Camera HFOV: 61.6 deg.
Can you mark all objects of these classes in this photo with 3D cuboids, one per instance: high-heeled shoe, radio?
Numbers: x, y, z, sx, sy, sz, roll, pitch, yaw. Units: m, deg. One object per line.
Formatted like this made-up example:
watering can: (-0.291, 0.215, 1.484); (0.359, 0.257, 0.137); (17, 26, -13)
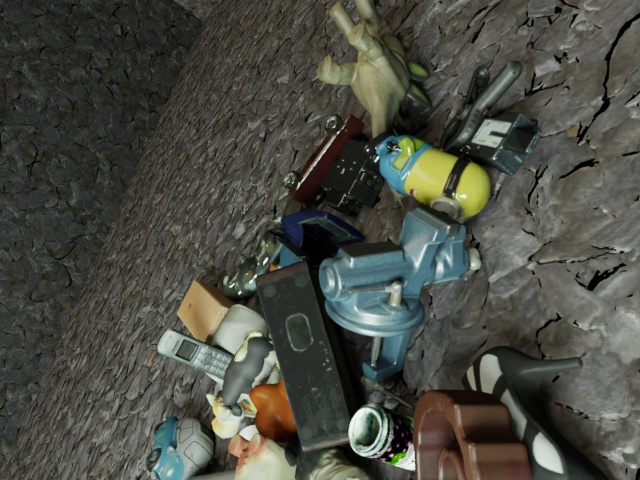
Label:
high-heeled shoe: (0.186, 0.210, 0.490); (0.145, 0.086, 0.249); (-35, 36, 48)
radio: (-0.007, 0.140, 0.681); (0.073, 0.131, 0.229); (-19, 80, 8)

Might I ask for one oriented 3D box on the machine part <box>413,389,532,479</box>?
machine part: (0.135, 0.222, 0.495); (0.179, 0.056, 0.179); (-179, 89, -81)

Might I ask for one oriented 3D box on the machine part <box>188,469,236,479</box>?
machine part: (-0.149, 0.399, 0.831); (0.243, 0.079, 0.079); (-29, 42, 41)

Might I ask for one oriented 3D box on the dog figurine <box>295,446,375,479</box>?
dog figurine: (0.022, 0.335, 0.628); (0.190, 0.121, 0.172); (-27, 38, 65)

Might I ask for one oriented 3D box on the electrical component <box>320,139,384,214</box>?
electrical component: (0.063, -0.112, 0.968); (0.134, 0.058, 0.115); (-62, 28, -3)

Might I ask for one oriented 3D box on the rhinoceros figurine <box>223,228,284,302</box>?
rhinoceros figurine: (-0.131, 0.054, 1.102); (0.190, 0.073, 0.112); (-51, 33, 16)

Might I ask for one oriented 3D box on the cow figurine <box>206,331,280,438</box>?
cow figurine: (-0.126, 0.232, 0.863); (0.068, 0.098, 0.167); (18, 65, 37)

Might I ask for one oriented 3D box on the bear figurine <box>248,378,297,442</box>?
bear figurine: (-0.056, 0.208, 0.815); (0.196, 0.132, 0.120); (-54, -1, 5)

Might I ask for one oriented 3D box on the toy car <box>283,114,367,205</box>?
toy car: (0.010, -0.158, 1.054); (0.202, 0.089, 0.053); (-53, 35, 15)

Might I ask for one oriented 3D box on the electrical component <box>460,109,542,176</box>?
electrical component: (0.250, -0.128, 0.706); (0.075, 0.047, 0.119); (-61, 30, 1)

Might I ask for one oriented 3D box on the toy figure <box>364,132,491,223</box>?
toy figure: (0.147, -0.093, 0.739); (0.180, 0.082, 0.089); (41, 115, 28)

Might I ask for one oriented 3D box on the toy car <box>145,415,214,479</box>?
toy car: (-0.244, 0.383, 0.981); (0.103, 0.109, 0.162); (-32, 23, 5)

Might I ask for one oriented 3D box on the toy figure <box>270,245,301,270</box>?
toy figure: (-0.059, 0.050, 1.016); (0.154, 0.058, 0.064); (-58, 23, 15)

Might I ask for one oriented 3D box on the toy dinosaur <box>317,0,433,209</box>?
toy dinosaur: (0.102, -0.273, 0.902); (0.105, 0.198, 0.471); (-26, 47, 44)

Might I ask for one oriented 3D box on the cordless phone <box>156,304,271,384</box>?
cordless phone: (-0.190, 0.176, 0.979); (0.146, 0.184, 0.089); (-62, 25, -2)

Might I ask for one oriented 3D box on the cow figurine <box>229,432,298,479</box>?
cow figurine: (-0.069, 0.362, 0.694); (0.085, 0.127, 0.195); (-31, 39, 41)

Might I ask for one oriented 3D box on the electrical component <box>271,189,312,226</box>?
electrical component: (-0.059, -0.065, 1.123); (0.078, 0.045, 0.102); (-11, 56, 55)

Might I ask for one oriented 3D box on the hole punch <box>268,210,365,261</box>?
hole punch: (-0.002, -0.003, 0.906); (0.116, 0.142, 0.092); (31, 93, 46)

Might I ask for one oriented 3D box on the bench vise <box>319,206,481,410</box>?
bench vise: (0.096, 0.081, 0.670); (0.129, 0.223, 0.240); (30, 124, 44)
